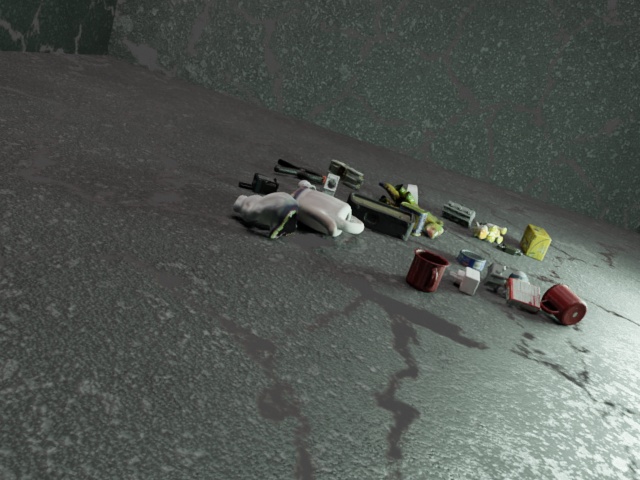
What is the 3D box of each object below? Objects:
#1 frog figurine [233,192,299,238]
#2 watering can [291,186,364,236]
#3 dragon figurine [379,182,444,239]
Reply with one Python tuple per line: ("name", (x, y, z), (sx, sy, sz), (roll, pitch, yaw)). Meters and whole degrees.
("frog figurine", (-0.138, -0.085, 1.332), (0.161, 0.120, 0.139), (37, 42, 17))
("watering can", (0.004, -0.071, 1.417), (0.225, 0.103, 0.348), (24, 10, 14))
("dragon figurine", (0.357, -0.111, 1.951), (0.241, 0.121, 0.417), (32, 17, -16))
